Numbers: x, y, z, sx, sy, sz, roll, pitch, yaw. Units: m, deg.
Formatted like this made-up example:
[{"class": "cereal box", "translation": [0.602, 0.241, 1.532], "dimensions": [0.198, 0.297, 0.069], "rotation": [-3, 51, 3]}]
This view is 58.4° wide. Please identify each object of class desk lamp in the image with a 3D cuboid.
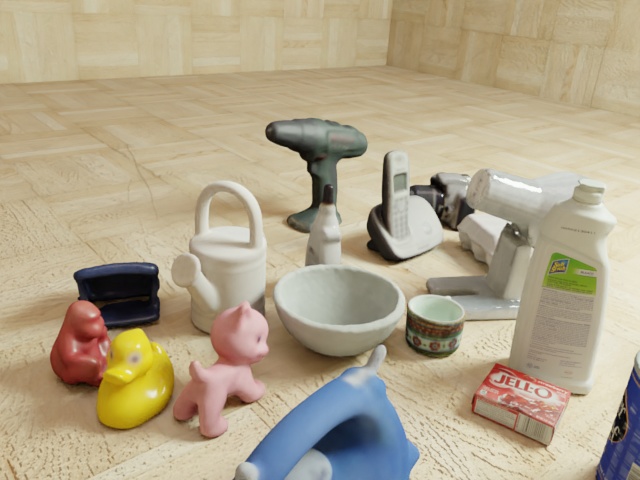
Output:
[{"class": "desk lamp", "translation": [0.276, 0.001, 0.819], "dimensions": [0.203, 0.214, 0.117], "rotation": [-1, 25, -11]}]

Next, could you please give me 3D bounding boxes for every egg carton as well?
[{"class": "egg carton", "translation": [0.312, 0.003, 0.996], "dimensions": [0.107, 0.069, 0.150], "rotation": [-4, 26, -17]}]

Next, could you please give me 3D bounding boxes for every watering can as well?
[{"class": "watering can", "translation": [-0.120, 0.021, 0.736], "dimensions": [0.101, 0.194, 0.173], "rotation": [5, 24, 2]}]

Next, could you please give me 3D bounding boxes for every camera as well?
[{"class": "camera", "translation": [0.235, -0.090, 1.150], "dimensions": [0.137, 0.101, 0.143], "rotation": [2, 25, -5]}]

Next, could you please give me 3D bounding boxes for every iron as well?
[{"class": "iron", "translation": [-0.020, 0.188, 0.448], "dimensions": [0.118, 0.141, 0.259], "rotation": [21, 29, 33]}]

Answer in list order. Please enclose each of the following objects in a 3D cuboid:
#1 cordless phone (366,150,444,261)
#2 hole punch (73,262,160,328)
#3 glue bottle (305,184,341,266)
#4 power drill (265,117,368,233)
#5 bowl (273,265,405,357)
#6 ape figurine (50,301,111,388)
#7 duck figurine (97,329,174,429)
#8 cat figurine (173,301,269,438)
[{"class": "cordless phone", "translation": [0.152, -0.067, 0.983], "dimensions": [0.148, 0.185, 0.093], "rotation": [-20, 33, -41]}, {"class": "hole punch", "translation": [-0.269, 0.055, 0.761], "dimensions": [0.109, 0.091, 0.101], "rotation": [-5, 26, -18]}, {"class": "glue bottle", "translation": [0.008, 0.003, 0.821], "dimensions": [0.037, 0.173, 0.078], "rotation": [-6, 26, -22]}, {"class": "power drill", "translation": [-0.008, -0.126, 1.059], "dimensions": [0.230, 0.208, 0.075], "rotation": [-19, 33, -40]}, {"class": "bowl", "translation": [0.022, 0.099, 0.732], "dimensions": [0.167, 0.075, 0.167], "rotation": [4, 24, -1]}, {"class": "ape figurine", "translation": [-0.262, 0.111, 0.638], "dimensions": [0.076, 0.092, 0.078], "rotation": [8, 25, 9]}, {"class": "duck figurine", "translation": [-0.196, 0.134, 0.607], "dimensions": [0.077, 0.086, 0.104], "rotation": [8, 25, 9]}, {"class": "cat figurine", "translation": [-0.098, 0.122, 0.610], "dimensions": [0.067, 0.118, 0.128], "rotation": [16, 27, 24]}]
